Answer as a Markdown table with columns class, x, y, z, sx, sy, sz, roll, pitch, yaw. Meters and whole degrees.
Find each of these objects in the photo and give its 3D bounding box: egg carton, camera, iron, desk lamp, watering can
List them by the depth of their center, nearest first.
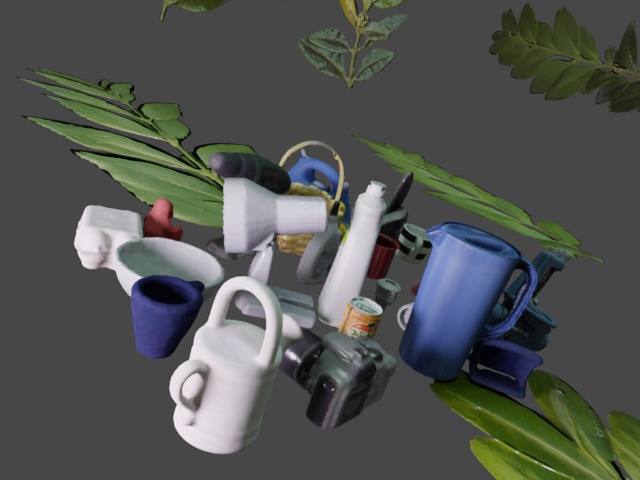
| class | x | y | z | sx | sy | sz | roll | pitch | yaw |
| --- | --- | --- | --- | --- | --- | --- | --- | --- | --- |
| watering can | -0.091 | 0.129 | 0.648 | 0.100 | 0.194 | 0.173 | 22 | 20 | 11 |
| camera | 0.016 | 0.166 | 0.784 | 0.136 | 0.101 | 0.144 | 30 | 23 | 31 |
| desk lamp | -0.080 | 0.014 | 0.941 | 0.203 | 0.213 | 0.118 | 14 | 20 | -11 |
| egg carton | -0.353 | -0.005 | 0.965 | 0.107 | 0.069 | 0.150 | 9 | 21 | -24 |
| iron | 0.009 | -0.143 | 1.559 | 0.257 | 0.141 | 0.119 | 32 | 23 | 34 |

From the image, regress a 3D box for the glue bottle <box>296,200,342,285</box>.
| class | x | y | z | sx | sy | sz | roll | pitch | yaw |
| --- | --- | --- | --- | --- | --- | --- | --- | --- | --- |
| glue bottle | 0.010 | 0.004 | 1.111 | 0.078 | 0.173 | 0.037 | -2 | 27 | -44 |

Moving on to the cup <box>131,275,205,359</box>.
| class | x | y | z | sx | sy | sz | roll | pitch | yaw |
| --- | --- | --- | --- | --- | --- | --- | --- | --- | --- |
| cup | -0.203 | 0.104 | 0.766 | 0.091 | 0.095 | 0.118 | 25 | 20 | 20 |

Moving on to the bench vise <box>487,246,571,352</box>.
| class | x | y | z | sx | sy | sz | roll | pitch | yaw |
| --- | --- | --- | --- | --- | --- | --- | --- | --- | --- |
| bench vise | 0.378 | 0.113 | 1.076 | 0.208 | 0.220 | 0.121 | 3 | 24 | -37 |

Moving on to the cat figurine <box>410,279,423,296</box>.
| class | x | y | z | sx | sy | sz | roll | pitch | yaw |
| --- | --- | --- | --- | --- | --- | --- | --- | --- | --- |
| cat figurine | 0.269 | 0.079 | 1.224 | 0.128 | 0.118 | 0.067 | 5 | 23 | -34 |

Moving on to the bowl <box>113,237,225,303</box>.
| class | x | y | z | sx | sy | sz | roll | pitch | yaw |
| --- | --- | --- | --- | --- | --- | --- | --- | --- | --- |
| bowl | -0.235 | 0.063 | 0.878 | 0.167 | 0.075 | 0.167 | 16 | 19 | -6 |

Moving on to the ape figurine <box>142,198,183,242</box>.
| class | x | y | z | sx | sy | sz | roll | pitch | yaw |
| --- | --- | --- | --- | --- | --- | --- | --- | --- | --- |
| ape figurine | -0.294 | -0.033 | 1.062 | 0.077 | 0.092 | 0.076 | 27 | 21 | 23 |

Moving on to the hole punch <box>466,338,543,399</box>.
| class | x | y | z | sx | sy | sz | roll | pitch | yaw |
| --- | --- | --- | --- | --- | --- | --- | --- | --- | --- |
| hole punch | 0.311 | 0.199 | 0.976 | 0.108 | 0.091 | 0.101 | 20 | 19 | 5 |

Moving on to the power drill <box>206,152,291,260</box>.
| class | x | y | z | sx | sy | sz | roll | pitch | yaw |
| --- | --- | --- | --- | --- | --- | --- | --- | --- | --- |
| power drill | -0.150 | -0.072 | 1.118 | 0.075 | 0.208 | 0.230 | 28 | 21 | 25 |

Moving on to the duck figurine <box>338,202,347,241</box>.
| class | x | y | z | sx | sy | sz | roll | pitch | yaw |
| --- | --- | --- | --- | --- | --- | --- | --- | --- | --- |
| duck figurine | 0.037 | -0.054 | 1.425 | 0.078 | 0.086 | 0.104 | 8 | 22 | -27 |

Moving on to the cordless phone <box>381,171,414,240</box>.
| class | x | y | z | sx | sy | sz | roll | pitch | yaw |
| --- | --- | --- | --- | --- | --- | --- | --- | --- | --- |
| cordless phone | 0.200 | -0.094 | 1.530 | 0.094 | 0.185 | 0.147 | 19 | 19 | 3 |
